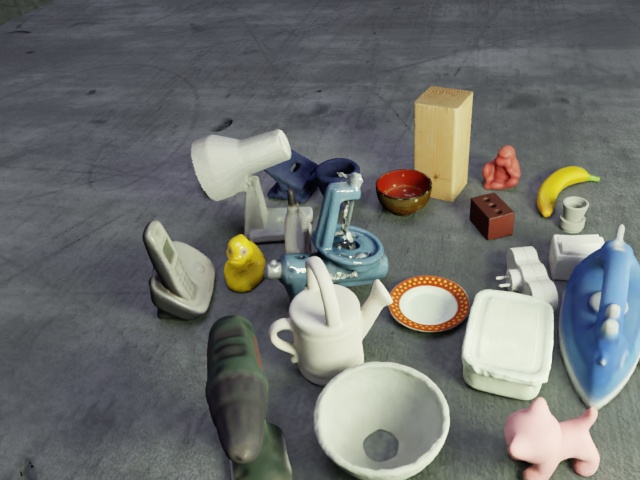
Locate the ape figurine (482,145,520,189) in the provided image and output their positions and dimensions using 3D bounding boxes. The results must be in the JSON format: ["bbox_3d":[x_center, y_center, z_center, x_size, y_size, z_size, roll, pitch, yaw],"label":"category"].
[{"bbox_3d":[0.380,-0.153,1.185,0.076,0.092,0.077,-28,42,-26],"label":"ape figurine"}]

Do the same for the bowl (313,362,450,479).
[{"bbox_3d":[0.077,0.239,0.721,0.167,0.075,0.167,-4,37,3],"label":"bowl"}]

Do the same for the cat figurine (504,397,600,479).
[{"bbox_3d":[0.268,0.229,0.671,0.128,0.118,0.067,-13,37,-8],"label":"cat figurine"}]

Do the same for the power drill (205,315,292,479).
[{"bbox_3d":[-0.086,0.208,0.674,0.075,0.209,0.229,-13,37,-8],"label":"power drill"}]

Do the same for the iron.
[{"bbox_3d":[0.406,0.098,0.806,0.118,0.142,0.259,10,40,21],"label":"iron"}]

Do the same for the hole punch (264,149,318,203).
[{"bbox_3d":[-0.058,-0.145,1.237,0.100,0.091,0.109,10,40,20],"label":"hole punch"}]

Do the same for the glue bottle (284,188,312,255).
[{"bbox_3d":[-0.041,-0.015,0.994,0.037,0.173,0.078,1,37,10],"label":"glue bottle"}]

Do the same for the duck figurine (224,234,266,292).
[{"bbox_3d":[-0.138,0.029,1.022,0.077,0.086,0.104,1,37,10],"label":"duck figurine"}]

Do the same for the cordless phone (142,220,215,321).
[{"bbox_3d":[-0.240,0.029,0.954,0.094,0.185,0.147,-6,37,0],"label":"cordless phone"}]

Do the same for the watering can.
[{"bbox_3d":[0.014,0.103,0.811,0.173,0.194,0.100,-29,42,-27],"label":"watering can"}]

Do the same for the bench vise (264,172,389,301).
[{"bbox_3d":[0.016,0.008,0.915,0.208,0.220,0.121,-30,43,-28],"label":"bench vise"}]

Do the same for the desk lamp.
[{"bbox_3d":[-0.125,-0.107,1.095,0.203,0.214,0.118,-4,37,3],"label":"desk lamp"}]

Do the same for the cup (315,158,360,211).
[{"bbox_3d":[0.037,-0.099,1.160,0.091,0.095,0.118,0,37,9],"label":"cup"}]
